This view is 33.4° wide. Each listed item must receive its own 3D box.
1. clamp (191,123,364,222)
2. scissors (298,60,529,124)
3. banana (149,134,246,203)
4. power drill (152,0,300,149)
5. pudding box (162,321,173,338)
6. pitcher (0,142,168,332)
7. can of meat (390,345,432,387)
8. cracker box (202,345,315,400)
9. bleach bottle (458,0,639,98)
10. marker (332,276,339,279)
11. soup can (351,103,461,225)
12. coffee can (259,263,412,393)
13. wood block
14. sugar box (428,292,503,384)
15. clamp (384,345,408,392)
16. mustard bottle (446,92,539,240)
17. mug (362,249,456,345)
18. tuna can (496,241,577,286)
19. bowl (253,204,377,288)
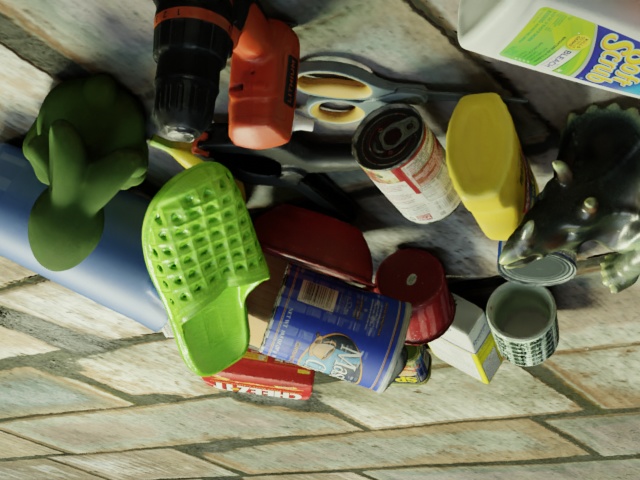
[{"bbox_3d":[-0.018,-0.077,1.033,0.209,0.036,0.165,17,154,-24],"label":"clamp"},{"bbox_3d":[0.072,-0.120,0.939,0.201,0.016,0.096,11,157,-5],"label":"scissors"},{"bbox_3d":[-0.111,-0.057,1.113,0.070,0.037,0.197,18,158,22],"label":"banana"},{"bbox_3d":[-0.067,-0.134,0.778,0.057,0.184,0.187,2,164,14],"label":"power drill"},{"bbox_3d":[-0.141,0.080,1.326,0.114,0.089,0.039,-4,123,48],"label":"pudding box"},{"bbox_3d":[-0.254,-0.009,1.149,0.242,0.145,0.149,26,147,-16],"label":"pitcher"},{"bbox_3d":[0.100,0.161,1.485,0.102,0.057,0.084,0,151,15],"label":"can of meat"},{"bbox_3d":[-0.088,0.178,1.522,0.164,0.072,0.214,9,166,0],"label":"cracker box"},{"bbox_3d":[0.232,-0.148,0.775,0.250,0.068,0.103,14,155,-17],"label":"bleach bottle"},{"bbox_3d":[-0.036,0.046,1.324,0.121,0.020,0.020,3,155,12],"label":"marker"},{"bbox_3d":[0.080,-0.065,0.944,0.069,0.068,0.102,-6,150,29],"label":"soup can"},{"bbox_3d":[0.016,0.094,1.148,0.140,0.102,0.103,19,155,-1],"label":"coffee can"},{"bbox_3d":[-0.056,0.074,1.259,0.205,0.090,0.091,27,152,-32],"label":"wood block"},{"bbox_3d":[0.171,0.116,1.342,0.093,0.048,0.176,28,163,27],"label":"sugar box"},{"bbox_3d":[0.063,0.128,1.392,0.120,0.039,0.171,12,129,13],"label":"clamp"},{"bbox_3d":[0.160,-0.052,0.953,0.058,0.096,0.191,-6,162,18],"label":"mustard bottle"},{"bbox_3d":[0.096,0.064,1.235,0.117,0.093,0.081,-5,148,9],"label":"mug"},{"bbox_3d":[0.236,0.018,1.159,0.086,0.033,0.086,7,155,3],"label":"tuna can"},{"bbox_3d":[-0.007,0.001,1.140,0.162,0.055,0.162,18,177,1],"label":"bowl"}]
